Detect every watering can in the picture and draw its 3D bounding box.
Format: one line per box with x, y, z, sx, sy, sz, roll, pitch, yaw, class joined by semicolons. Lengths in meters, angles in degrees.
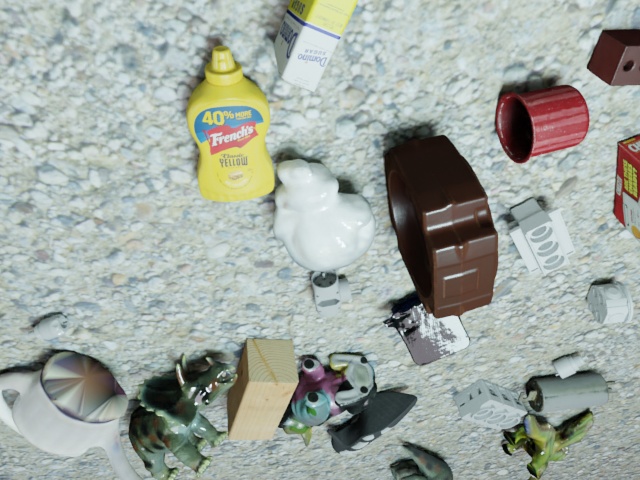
-0.413;0.325;0.911;0.345;0.106;0.221;38;119;-15;watering can

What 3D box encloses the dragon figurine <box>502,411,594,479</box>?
0.624;0.517;1.375;0.244;0.124;0.400;-26;137;-13;dragon figurine

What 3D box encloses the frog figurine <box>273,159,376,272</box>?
0.002;-0.035;0.688;0.137;0.125;0.156;0;147;13;frog figurine
